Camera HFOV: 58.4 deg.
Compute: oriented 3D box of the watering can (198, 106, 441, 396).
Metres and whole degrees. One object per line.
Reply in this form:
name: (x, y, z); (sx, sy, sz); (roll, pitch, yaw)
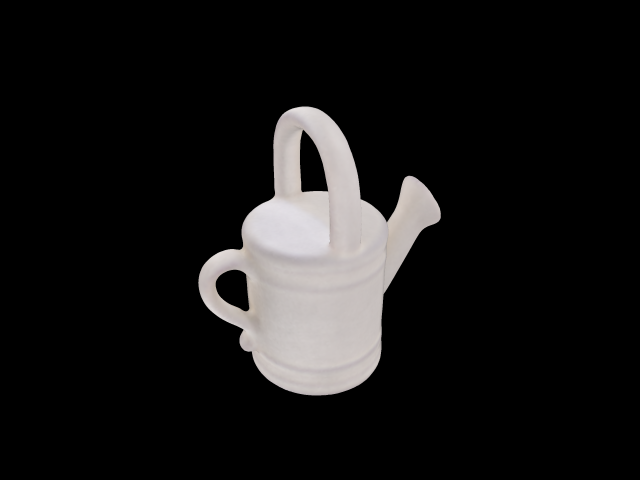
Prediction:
watering can: (0.003, 0.000, 0.402); (0.100, 0.194, 0.173); (25, 39, 35)
